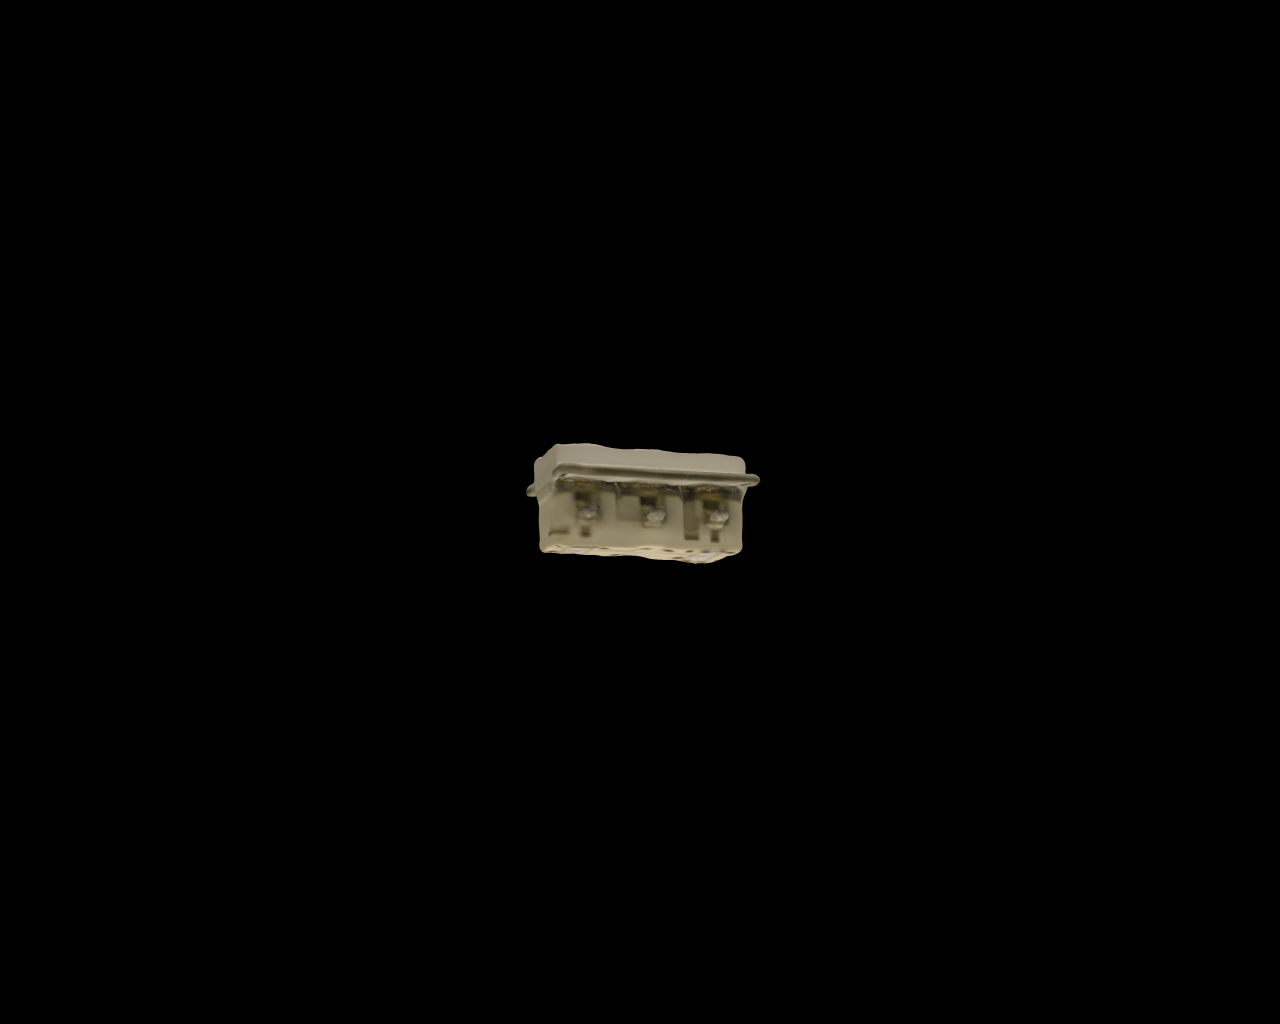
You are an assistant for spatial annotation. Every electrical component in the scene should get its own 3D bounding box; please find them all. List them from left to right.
[{"bbox_3d":[0.001,-0.003,0.650,0.121,0.063,0.078,4,-11,-20],"label":"electrical component"}]
